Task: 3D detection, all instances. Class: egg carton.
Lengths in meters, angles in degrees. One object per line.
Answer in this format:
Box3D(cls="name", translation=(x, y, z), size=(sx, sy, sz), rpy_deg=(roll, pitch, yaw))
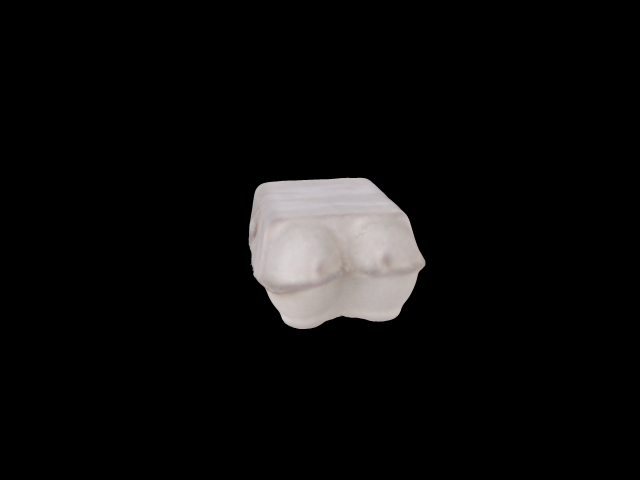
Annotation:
Box3D(cls="egg carton", translation=(0.004, 0.001, 0.400), size=(0.107, 0.069, 0.150), rpy_deg=(-4, 20, -10))
